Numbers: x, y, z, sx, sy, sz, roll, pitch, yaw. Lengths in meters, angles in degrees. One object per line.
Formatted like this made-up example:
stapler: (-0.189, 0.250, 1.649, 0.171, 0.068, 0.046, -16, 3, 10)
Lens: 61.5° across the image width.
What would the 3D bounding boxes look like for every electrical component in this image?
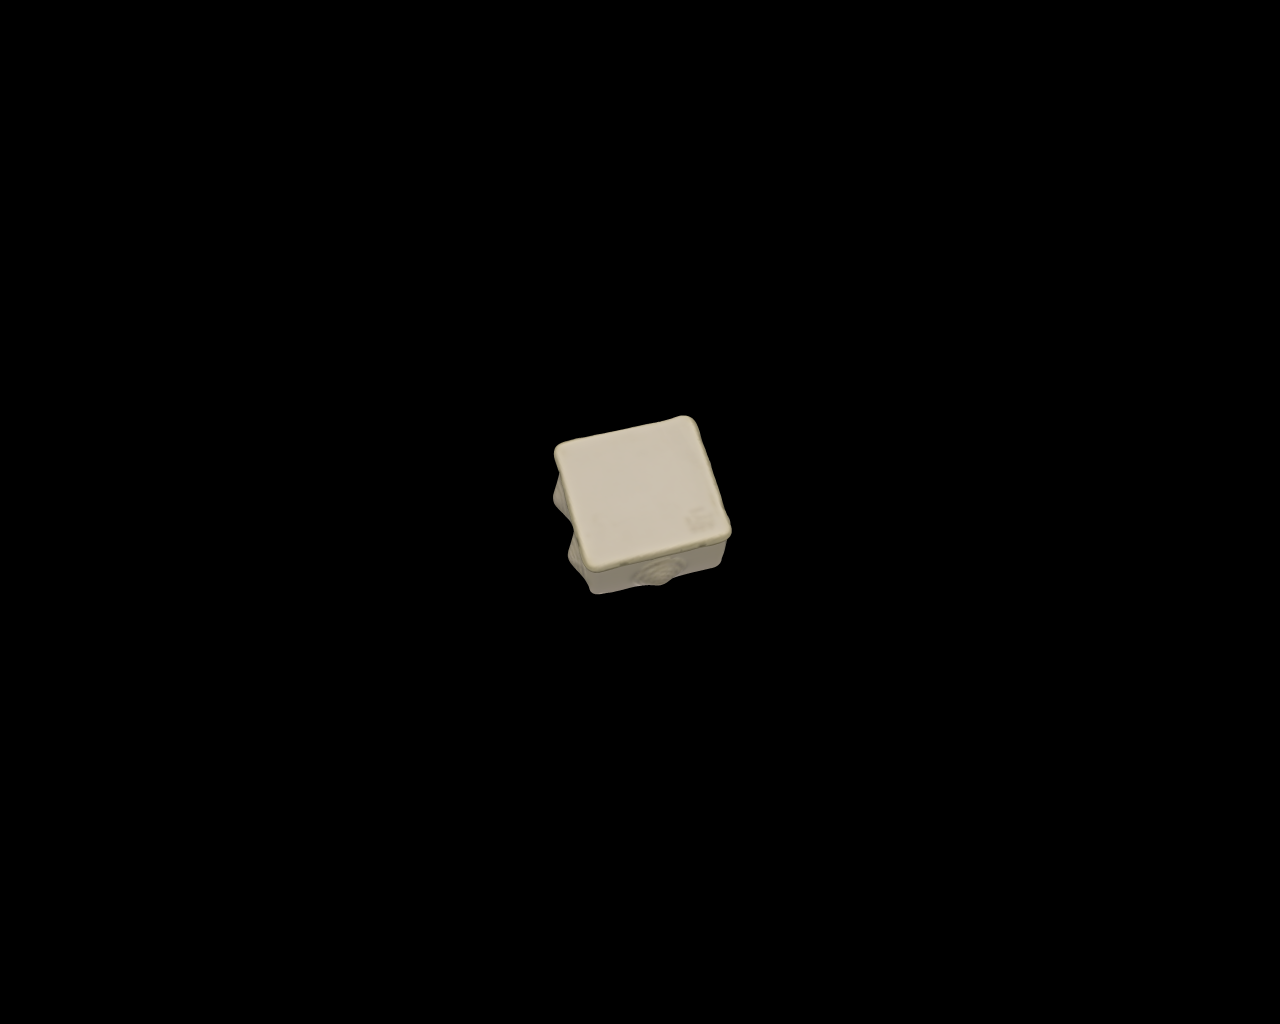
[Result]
electrical component: (0.001, -0.003, 0.650, 0.100, 0.100, 0.048, -13, -28, -7)
